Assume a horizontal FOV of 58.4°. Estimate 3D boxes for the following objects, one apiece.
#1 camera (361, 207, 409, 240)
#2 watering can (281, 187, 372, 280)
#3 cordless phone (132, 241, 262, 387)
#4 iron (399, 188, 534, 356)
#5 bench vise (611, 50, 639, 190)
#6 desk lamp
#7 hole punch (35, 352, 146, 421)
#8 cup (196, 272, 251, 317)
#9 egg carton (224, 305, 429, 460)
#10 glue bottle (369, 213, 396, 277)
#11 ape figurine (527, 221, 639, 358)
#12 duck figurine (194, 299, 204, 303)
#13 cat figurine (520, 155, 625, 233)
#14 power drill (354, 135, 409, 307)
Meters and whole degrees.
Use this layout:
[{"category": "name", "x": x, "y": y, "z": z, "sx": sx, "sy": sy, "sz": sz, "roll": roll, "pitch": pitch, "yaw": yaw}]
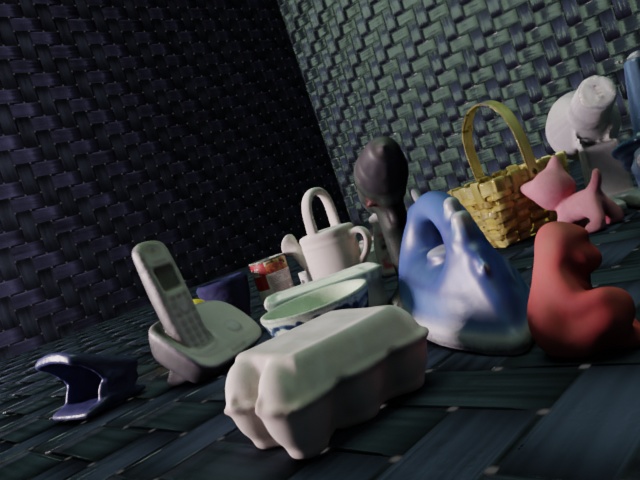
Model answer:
[{"category": "camera", "x": 0.162, "y": -0.017, "z": 1.376, "sx": 0.137, "sy": 0.101, "sz": 0.143, "roll": -19, "pitch": 3, "yaw": -13}, {"category": "watering can", "x": 0.008, "y": 0.004, "z": 1.008, "sx": 0.172, "sy": 0.194, "sz": 0.101, "roll": -18, "pitch": 3, "yaw": 13}, {"category": "cordless phone", "x": -0.163, "y": 0.080, "z": 0.742, "sx": 0.094, "sy": 0.185, "sz": 0.148, "roll": -17, "pitch": 3, "yaw": 25}, {"category": "iron", "x": 0.131, "y": 0.013, "z": 0.553, "sx": 0.118, "sy": 0.141, "sz": 0.258, "roll": -19, "pitch": 3, "yaw": 0}, {"category": "bench vise", "x": 0.439, "y": -0.142, "z": 0.731, "sx": 0.121, "sy": 0.220, "sz": 0.208, "roll": -18, "pitch": 3, "yaw": 20}, {"category": "desk lamp", "x": 0.456, "y": -0.154, "z": 0.931, "sx": 0.117, "sy": 0.213, "sz": 0.203, "roll": -18, "pitch": 3, "yaw": 12}, {"category": "hole punch", "x": -0.298, "y": 0.176, "z": 0.746, "sx": 0.108, "sy": 0.091, "sz": 0.101, "roll": -17, "pitch": 4, "yaw": 38}, {"category": "cup", "x": -0.165, "y": 0.115, "z": 1.016, "sx": 0.092, "sy": 0.095, "sz": 0.117, "roll": -20, "pitch": 3, "yaw": -25}, {"category": "egg carton", "x": 0.006, "y": 0.099, "z": 0.431, "sx": 0.151, "sy": 0.069, "sz": 0.107, "roll": -21, "pitch": 3, "yaw": -37}, {"category": "glue bottle", "x": 0.121, "y": -0.024, "z": 1.021, "sx": 0.078, "sy": 0.173, "sz": 0.037, "roll": -17, "pitch": 4, "yaw": 32}, {"category": "ape figurine", "x": 0.178, "y": 0.031, "z": 0.399, "sx": 0.076, "sy": 0.092, "sz": 0.078, "roll": -17, "pitch": 3, "yaw": 24}, {"category": "duck figurine", "x": -0.188, "y": 0.135, "z": 0.875, "sx": 0.105, "sy": 0.086, "sz": 0.077, "roll": -19, "pitch": 3, "yaw": -13}, {"category": "cat figurine", "x": 0.366, "y": -0.069, "z": 0.848, "sx": 0.067, "sy": 0.118, "sz": 0.127, "roll": -20, "pitch": 3, "yaw": -27}, {"category": "power drill", "x": 0.098, "y": -0.020, "z": 0.720, "sx": 0.075, "sy": 0.208, "sz": 0.229, "roll": -19, "pitch": 3, "yaw": 0}]
